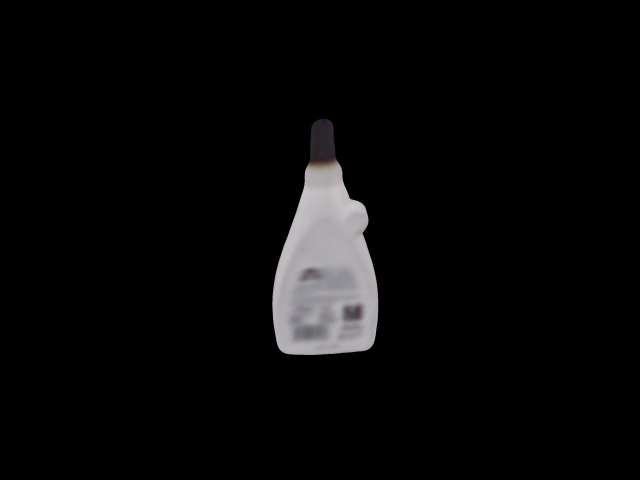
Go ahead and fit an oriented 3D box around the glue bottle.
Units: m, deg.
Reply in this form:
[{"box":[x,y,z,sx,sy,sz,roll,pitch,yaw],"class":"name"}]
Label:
[{"box":[0.004,0.001,0.400,0.078,0.173,0.037,-2,27,-3],"class":"glue bottle"}]
